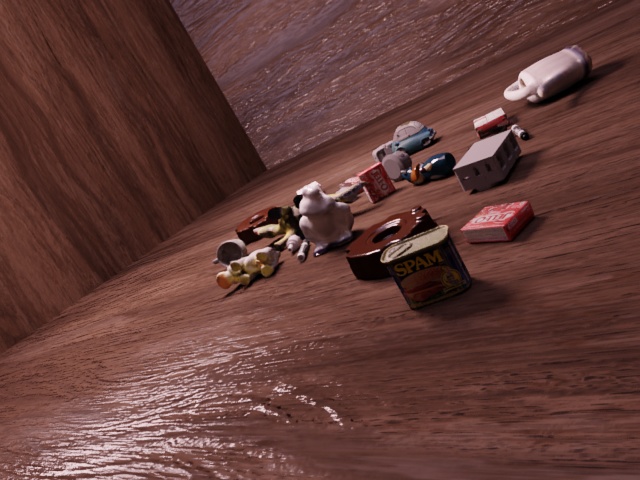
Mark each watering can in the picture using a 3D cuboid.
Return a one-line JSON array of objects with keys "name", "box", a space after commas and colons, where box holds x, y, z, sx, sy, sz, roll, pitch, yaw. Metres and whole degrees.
[{"name": "watering can", "box": [0.628, -0.437, 1.396, 0.223, 0.103, 0.352, -27, 13, 11]}]

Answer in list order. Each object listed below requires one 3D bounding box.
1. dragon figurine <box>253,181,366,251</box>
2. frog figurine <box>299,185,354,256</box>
[{"name": "dragon figurine", "box": [-0.027, -0.086, 1.502, 0.407, 0.122, 0.245, -24, 7, 18]}, {"name": "frog figurine", "box": [0.004, -0.061, 1.212, 0.136, 0.158, 0.125, -18, 17, 44]}]
